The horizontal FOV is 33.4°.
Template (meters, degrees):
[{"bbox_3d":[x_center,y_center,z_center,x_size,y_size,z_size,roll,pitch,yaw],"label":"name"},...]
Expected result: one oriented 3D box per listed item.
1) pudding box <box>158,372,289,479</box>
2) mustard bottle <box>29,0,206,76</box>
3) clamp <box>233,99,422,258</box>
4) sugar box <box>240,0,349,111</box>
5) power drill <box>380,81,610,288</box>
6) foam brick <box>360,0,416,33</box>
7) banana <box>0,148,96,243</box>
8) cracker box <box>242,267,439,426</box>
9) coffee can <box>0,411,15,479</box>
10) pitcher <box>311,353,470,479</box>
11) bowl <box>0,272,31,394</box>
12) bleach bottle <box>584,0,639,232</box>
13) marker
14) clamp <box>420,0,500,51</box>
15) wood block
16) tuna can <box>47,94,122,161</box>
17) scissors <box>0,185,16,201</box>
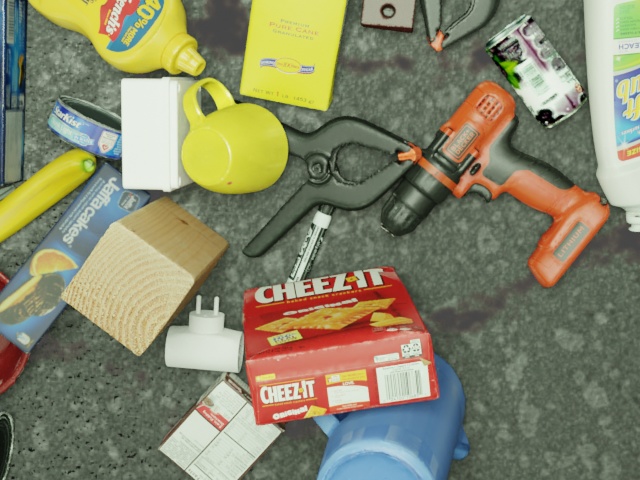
[{"bbox_3d":[-0.103,0.209,1.142,0.090,0.039,0.113,42,101,-3],"label":"pudding box"},{"bbox_3d":[-0.190,-0.220,1.050,0.192,0.058,0.096,37,87,14],"label":"mustard bottle"},{"bbox_3d":[-0.005,-0.082,1.073,0.210,0.036,0.164,-14,96,21],"label":"clamp"},{"bbox_3d":[-0.020,-0.222,1.043,0.093,0.048,0.176,11,118,3],"label":"sugar box"},{"bbox_3d":[0.178,-0.037,1.071,0.187,0.057,0.184,38,100,-2],"label":"power drill"},{"bbox_3d":[0.070,-0.247,1.052,0.053,0.051,0.078,6,99,4],"label":"foam brick"},{"bbox_3d":[-0.295,-0.046,1.102,0.198,0.069,0.037,-32,96,24],"label":"banana"},{"bbox_3d":[0.011,0.093,1.014,0.164,0.214,0.072,-9,105,-2],"label":"cracker box"},{"bbox_3d":[-0.411,0.222,1.136,0.140,0.102,0.103,9,99,3],"label":"coffee can"},{"bbox_3d":[0.059,0.191,1.022,0.149,0.242,0.145,-8,100,12],"label":"pitcher"},{"bbox_3d":[-0.377,0.091,1.137,0.162,0.055,0.162,1,98,5],"label":"bowl"},{"bbox_3d":[0.316,-0.134,1.044,0.102,0.068,0.251,-8,101,-1],"label":"bleach bottle"},{"bbox_3d":[-0.007,0.001,1.112,0.020,0.020,0.121,23,100,1],"label":"marker"},{"bbox_3d":[0.142,-0.273,1.048,0.120,0.039,0.171,34,100,0],"label":"clamp"},{"bbox_3d":[-0.161,0.028,1.033,0.091,0.206,0.090,36,99,-2],"label":"wood block"},{"bbox_3d":[-0.231,-0.113,1.079,0.086,0.086,0.034,27,101,0],"label":"tuna can"},{"bbox_3d":[-0.412,0.005,1.147,0.202,0.016,0.096,-10,99,6],"label":"scissors"}]
